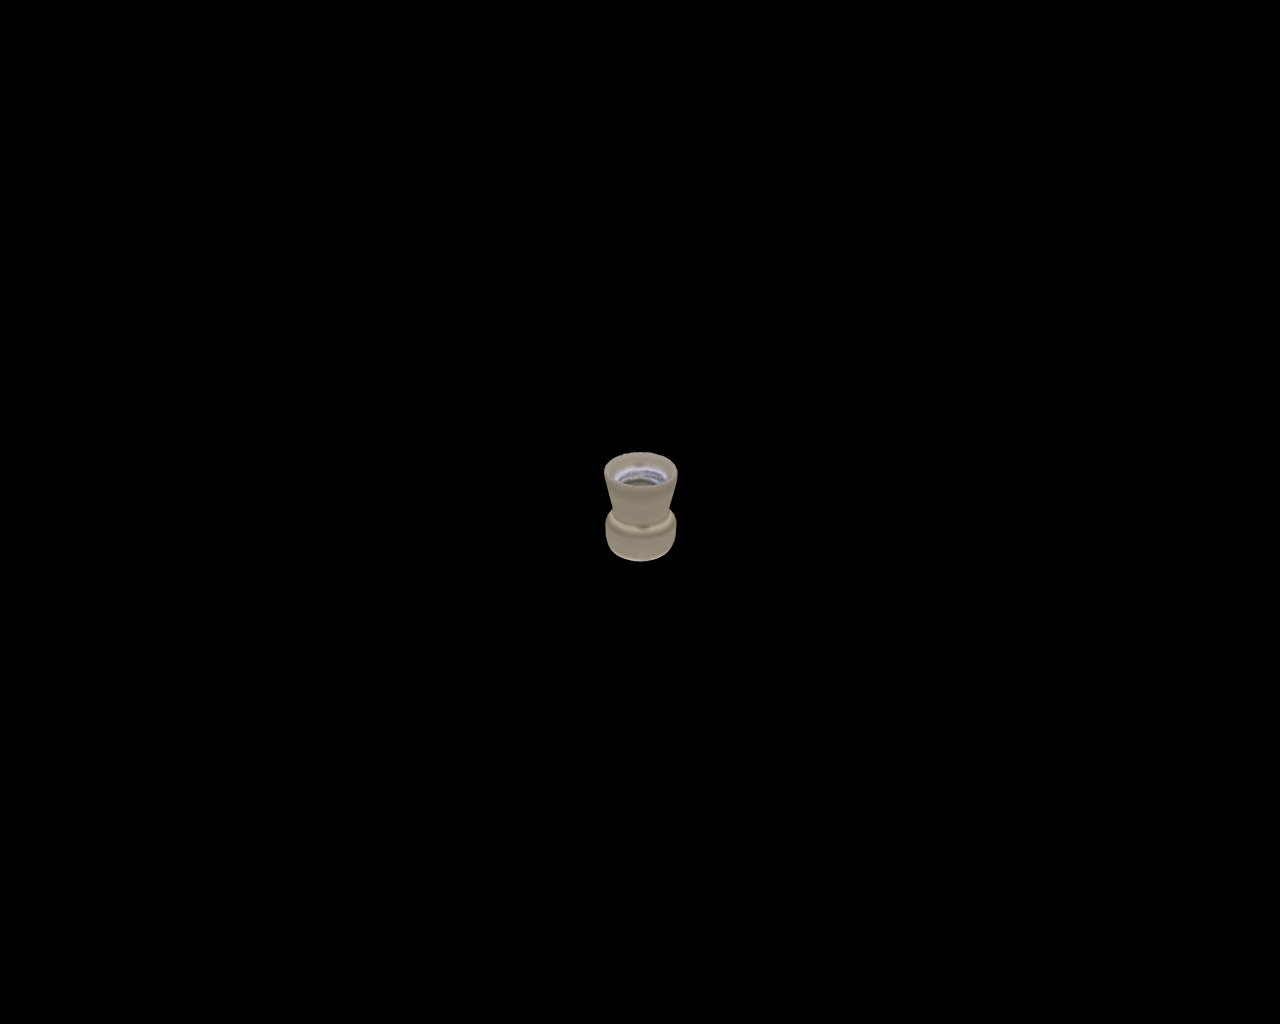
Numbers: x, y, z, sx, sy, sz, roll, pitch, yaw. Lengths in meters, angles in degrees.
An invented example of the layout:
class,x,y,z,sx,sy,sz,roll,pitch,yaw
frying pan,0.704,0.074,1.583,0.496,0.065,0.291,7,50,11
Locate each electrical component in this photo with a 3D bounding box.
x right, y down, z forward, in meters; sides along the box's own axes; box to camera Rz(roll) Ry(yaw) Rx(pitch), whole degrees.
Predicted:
class,x,y,z,sx,sy,sz,roll,pitch,yaw
electrical component,0.001,-0.003,0.650,0.045,0.055,0.045,0,31,0
